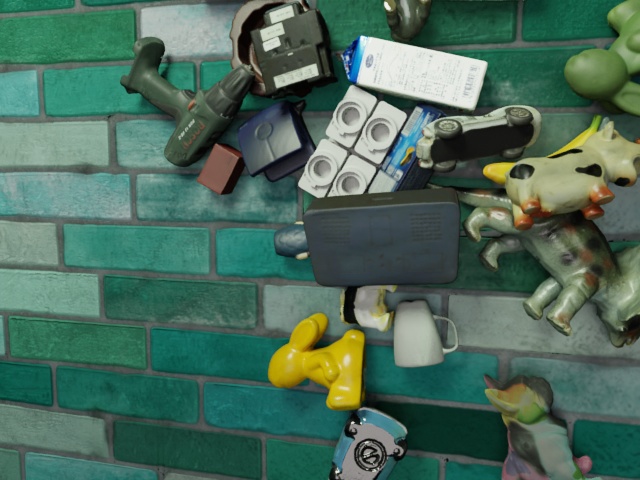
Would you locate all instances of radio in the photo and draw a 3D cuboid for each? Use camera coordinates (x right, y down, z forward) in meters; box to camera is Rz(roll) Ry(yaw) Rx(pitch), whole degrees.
[{"bbox_3d":[0.097,-0.001,0.818,0.230,0.073,0.131,-3,110,14],"label":"radio"}]

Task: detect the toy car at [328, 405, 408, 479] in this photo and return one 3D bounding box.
[{"bbox_3d":[0.083,0.363,0.927,0.109,0.103,0.161,23,92,8],"label":"toy car"}]

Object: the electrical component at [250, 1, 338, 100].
[{"bbox_3d":[-0.042,-0.300,0.843,0.115,0.058,0.134,-11,92,13],"label":"electrical component"}]

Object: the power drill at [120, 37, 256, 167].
[{"bbox_3d":[-0.233,-0.257,0.929,0.207,0.086,0.232,40,120,3],"label":"power drill"}]

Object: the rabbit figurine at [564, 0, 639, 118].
[{"bbox_3d":[0.431,-0.251,0.767,0.170,0.121,0.159,-30,111,1],"label":"rabbit figurine"}]

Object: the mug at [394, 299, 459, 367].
[{"bbox_3d":[0.171,0.151,0.894,0.110,0.081,0.107,-11,86,20],"label":"mug"}]

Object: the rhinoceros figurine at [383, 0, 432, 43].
[{"bbox_3d":[0.123,-0.398,0.820,0.073,0.112,0.190,-13,77,12],"label":"rhinoceros figurine"}]

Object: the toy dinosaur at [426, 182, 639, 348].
[{"bbox_3d":[0.355,0.003,0.820,0.192,0.131,0.405,-38,79,-2],"label":"toy dinosaur"}]

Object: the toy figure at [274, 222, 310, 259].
[{"bbox_3d":[-0.002,-0.005,0.929,0.155,0.058,0.064,-7,101,9],"label":"toy figure"}]

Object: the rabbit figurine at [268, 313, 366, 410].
[{"bbox_3d":[-0.008,0.211,0.924,0.173,0.122,0.162,-4,91,15],"label":"rabbit figurine"}]

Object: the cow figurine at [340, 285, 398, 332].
[{"bbox_3d":[0.086,0.067,0.912,0.098,0.068,0.167,8,96,17],"label":"cow figurine"}]

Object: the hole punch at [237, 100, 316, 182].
[{"bbox_3d":[-0.079,-0.169,0.913,0.142,0.092,0.115,-27,86,19],"label":"hole punch"}]

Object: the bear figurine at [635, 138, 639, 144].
[{"bbox_3d":[0.553,-0.074,0.759,0.132,0.120,0.195,-18,97,18],"label":"bear figurine"}]

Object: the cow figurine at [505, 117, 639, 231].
[{"bbox_3d":[0.362,-0.095,0.760,0.195,0.085,0.127,-11,65,7],"label":"cow figurine"}]

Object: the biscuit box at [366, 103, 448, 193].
[{"bbox_3d":[0.142,-0.115,0.867,0.059,0.062,0.202,43,108,45],"label":"biscuit box"}]

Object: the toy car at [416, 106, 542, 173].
[{"bbox_3d":[0.239,-0.154,0.812,0.202,0.056,0.073,-12,132,-10],"label":"toy car"}]

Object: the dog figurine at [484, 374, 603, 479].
[{"bbox_3d":[0.327,0.325,0.867,0.191,0.108,0.219,-45,81,17],"label":"dog figurine"}]

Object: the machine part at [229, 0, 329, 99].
[{"bbox_3d":[-0.067,-0.323,0.906,0.180,0.056,0.179,2,96,14],"label":"machine part"}]
